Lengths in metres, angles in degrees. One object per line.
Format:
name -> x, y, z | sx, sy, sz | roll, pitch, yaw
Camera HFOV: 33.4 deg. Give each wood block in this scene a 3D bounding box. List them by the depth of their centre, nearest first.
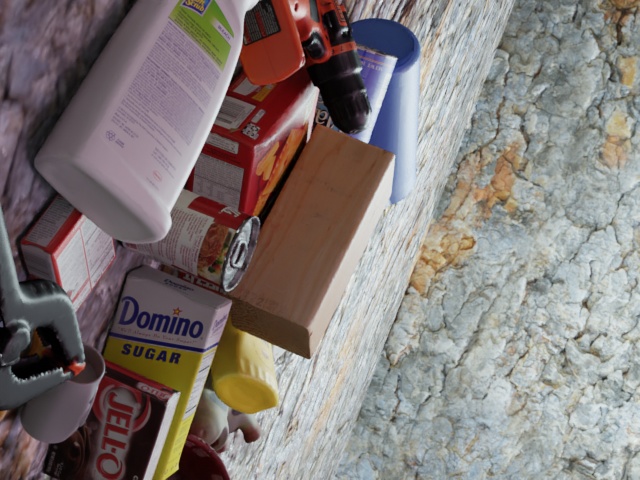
wood block -> -0.006, 0.002, 1.070 | 0.091, 0.090, 0.206 | 88, 26, -64

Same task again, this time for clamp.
clamp -> -0.215, 0.069, 0.679 | 0.164, 0.036, 0.210 | -59, 159, -13

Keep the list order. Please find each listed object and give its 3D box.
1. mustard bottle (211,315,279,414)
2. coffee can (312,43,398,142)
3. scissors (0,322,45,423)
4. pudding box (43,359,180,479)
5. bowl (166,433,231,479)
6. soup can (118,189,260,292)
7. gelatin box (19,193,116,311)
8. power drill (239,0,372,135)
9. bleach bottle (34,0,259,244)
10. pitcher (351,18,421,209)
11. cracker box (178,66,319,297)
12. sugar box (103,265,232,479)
mustard bottle -> -0.087, 0.083, 1.142 | 0.096, 0.058, 0.191 | 50, 25, -50
coffee can -> 0.018, -0.157, 1.216 | 0.102, 0.103, 0.140 | -24, 134, -73
scissors -> -0.213, 0.042, 0.743 | 0.096, 0.016, 0.202 | -51, 159, -60
pudding box -> -0.181, 0.167, 0.926 | 0.039, 0.090, 0.113 | -37, 147, -70
bowl -> -0.171, 0.271, 1.088 | 0.055, 0.162, 0.162 | -4, -122, 62
soup can -> -0.111, -0.006, 0.903 | 0.068, 0.102, 0.068 | 22, 90, -78
gelatin box -> -0.184, 0.007, 0.782 | 0.089, 0.030, 0.073 | 96, 18, -52
power drill -> -0.018, -0.177, 0.946 | 0.184, 0.057, 0.187 | 68, 19, -1
bleach bottle -> -0.102, -0.126, 0.770 | 0.102, 0.068, 0.250 | 46, 57, -35
pitcher -> 0.066, -0.171, 1.389 | 0.144, 0.149, 0.243 | -42, 153, -29
cracker box -> -0.068, -0.064, 1.068 | 0.164, 0.072, 0.214 | -56, 164, -45
sugar box -> -0.152, 0.121, 0.970 | 0.048, 0.093, 0.176 | -30, 139, -71
